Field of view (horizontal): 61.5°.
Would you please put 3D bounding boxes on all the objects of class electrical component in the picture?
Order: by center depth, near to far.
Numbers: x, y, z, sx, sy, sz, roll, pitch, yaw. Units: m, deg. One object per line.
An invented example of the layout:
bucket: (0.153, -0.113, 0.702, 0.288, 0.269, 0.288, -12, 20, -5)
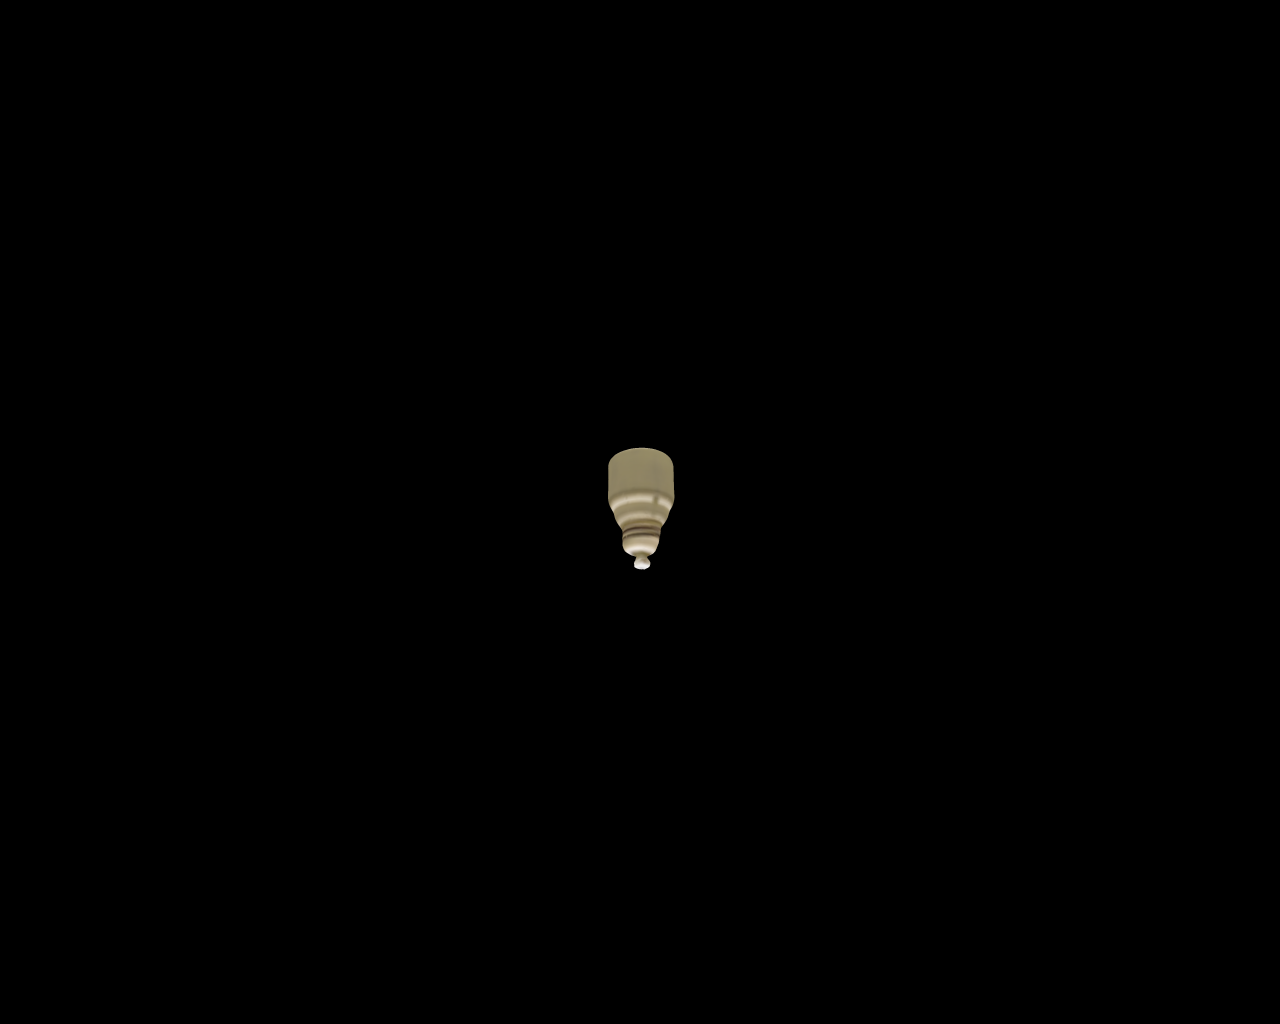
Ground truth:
electrical component: (0.001, -0.003, 0.650, 0.040, 0.078, 0.040, 0, -24, 0)
